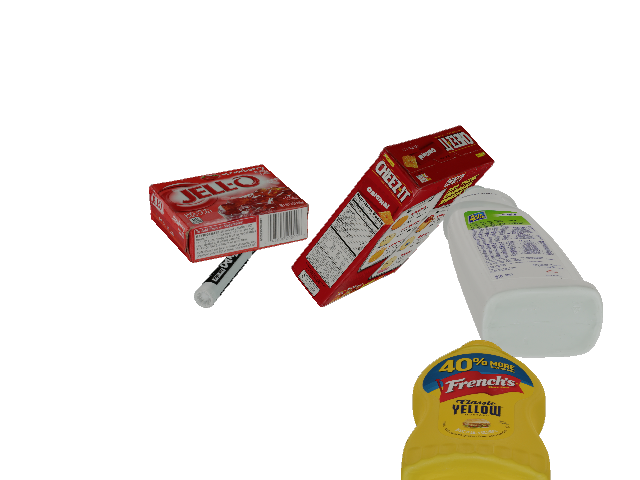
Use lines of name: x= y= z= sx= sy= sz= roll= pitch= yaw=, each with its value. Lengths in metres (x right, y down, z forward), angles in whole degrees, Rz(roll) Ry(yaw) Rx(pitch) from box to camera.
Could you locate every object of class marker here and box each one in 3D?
marker: x=-0.081 y=0.023 z=0.972 sx=0.020 sy=0.020 sz=0.121 roll=0 pitch=27 yaw=22

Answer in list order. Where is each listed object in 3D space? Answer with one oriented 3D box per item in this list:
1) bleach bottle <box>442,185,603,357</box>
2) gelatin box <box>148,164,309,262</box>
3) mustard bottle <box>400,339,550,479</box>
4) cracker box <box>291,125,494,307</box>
bleach bottle: x=0.170 y=0.012 z=0.964 sx=0.102 sy=0.068 sz=0.251 roll=-1 pitch=26 yaw=-2
gelatin box: x=-0.063 y=-0.020 z=0.725 sx=0.089 sy=0.030 sz=0.073 roll=-12 pitch=31 yaw=-25
mustard bottle: x=0.113 y=0.124 z=0.766 sx=0.096 sy=0.058 sz=0.191 roll=0 pitch=23 yaw=10
cracker box: x=0.081 y=-0.030 z=1.247 sx=0.163 sy=0.072 sz=0.214 roll=-22 pitch=-24 yaw=-49
